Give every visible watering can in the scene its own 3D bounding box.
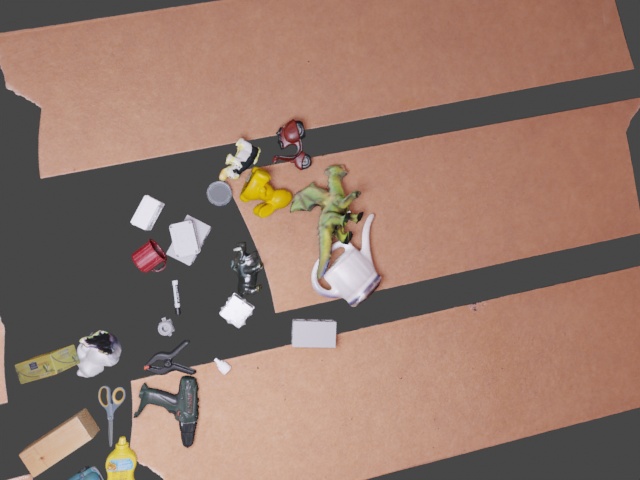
[{"bbox_3d":[0.130,0.084,1.814,0.351,0.103,0.224,-43,91,-16],"label":"watering can"}]

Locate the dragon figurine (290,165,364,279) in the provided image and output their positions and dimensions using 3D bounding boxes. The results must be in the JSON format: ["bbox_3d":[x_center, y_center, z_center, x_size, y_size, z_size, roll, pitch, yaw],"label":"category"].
[{"bbox_3d":[0.005,-0.091,1.801,0.244,0.120,0.414,24,75,25],"label":"dragon figurine"}]

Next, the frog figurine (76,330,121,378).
[{"bbox_3d":[-0.737,0.385,1.709,0.137,0.125,0.156,15,122,-14],"label":"frog figurine"}]
